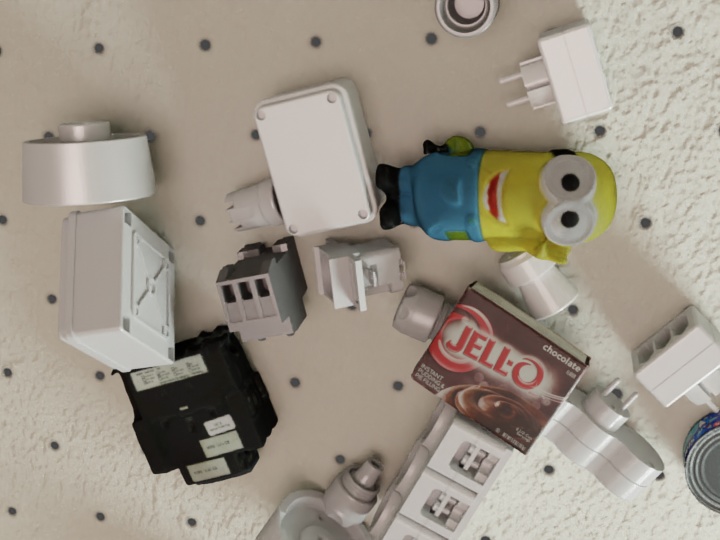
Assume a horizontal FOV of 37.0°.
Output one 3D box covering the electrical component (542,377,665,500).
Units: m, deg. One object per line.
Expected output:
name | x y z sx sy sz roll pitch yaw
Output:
electrical component | 0.197 0.120 0.887 0.138 0.052 0.073 38 111 -2

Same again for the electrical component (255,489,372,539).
electrical component | -0.044 0.257 0.954 0.108 0.108 0.060 39 117 -3

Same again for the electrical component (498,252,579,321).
electrical component | 0.143 0.006 0.864 0.045 0.045 0.055 -31 99 19

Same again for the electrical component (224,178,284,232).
electrical component | -0.084 -0.053 0.894 0.046 0.040 0.040 -13 105 21

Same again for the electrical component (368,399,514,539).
electrical component | 0.069 0.176 0.911 0.062 0.089 0.150 28 111 1

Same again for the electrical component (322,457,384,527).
electrical component | -0.003 0.194 0.956 0.043 0.043 0.062 34 109 -1

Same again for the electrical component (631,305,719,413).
electrical component | 0.269 0.082 0.863 0.077 0.047 0.066 45 110 -5

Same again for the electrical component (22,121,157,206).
electrical component | -0.222 -0.090 0.876 0.108 0.108 0.060 0 102 11

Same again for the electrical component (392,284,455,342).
electrical component | 0.061 0.041 0.893 0.062 0.043 0.043 23 111 2

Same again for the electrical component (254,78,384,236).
electrical component | -0.032 -0.090 0.861 0.078 0.057 0.113 -11 105 15

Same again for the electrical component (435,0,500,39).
electrical component | 0.081 -0.198 0.804 0.045 0.055 0.045 3 108 10

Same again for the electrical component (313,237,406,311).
electrical component | 0.000 0.000 0.877 0.064 0.081 0.042 -12 108 -16

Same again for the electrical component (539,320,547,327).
electrical component | 0.127 0.053 0.886 0.046 0.040 0.040 13 110 1

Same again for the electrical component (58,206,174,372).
electrical component | -0.196 0.017 0.882 0.056 0.108 0.108 -8 69 11

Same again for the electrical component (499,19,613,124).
electrical component | 0.144 -0.145 0.813 0.077 0.047 0.065 -16 104 16
